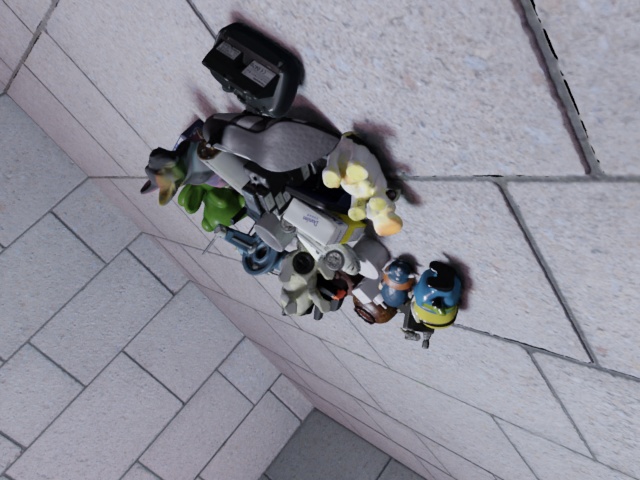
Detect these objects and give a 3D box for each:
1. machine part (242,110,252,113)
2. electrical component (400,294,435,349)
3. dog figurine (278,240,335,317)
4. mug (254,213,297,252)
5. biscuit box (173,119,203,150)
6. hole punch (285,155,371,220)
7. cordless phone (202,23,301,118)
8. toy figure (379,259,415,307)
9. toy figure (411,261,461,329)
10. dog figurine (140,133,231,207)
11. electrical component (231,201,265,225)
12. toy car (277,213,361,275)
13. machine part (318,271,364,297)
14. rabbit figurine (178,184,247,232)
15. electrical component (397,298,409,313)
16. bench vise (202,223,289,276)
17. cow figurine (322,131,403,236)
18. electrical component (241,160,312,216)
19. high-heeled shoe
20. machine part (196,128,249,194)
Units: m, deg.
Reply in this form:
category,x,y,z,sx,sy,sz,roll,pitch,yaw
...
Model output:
category,x,y,z,sx,sy,sz,roll,pitch,yaw
machine part,-0.109,-0.181,1.017,0.084,0.039,0.138,33,162,45
electrical component,0.199,0.161,1.084,0.078,0.102,0.045,19,167,-5
dog figurine,-0.050,0.091,1.208,0.121,0.172,0.190,9,175,-14
mug,-0.082,-0.040,1.158,0.080,0.107,0.110,52,162,-25
biscuit box,-0.302,-0.216,1.259,0.059,0.063,0.203,47,159,-12
hole punch,0.022,-0.096,0.903,0.142,0.092,0.115,25,-174,41
cordless phone,-0.096,-0.236,0.846,0.147,0.089,0.184,35,171,13
toy figure,0.150,0.080,1.053,0.154,0.064,0.058,88,168,-58
toy figure,0.211,0.106,0.962,0.089,0.082,0.180,37,158,19
dog figurine,-0.259,-0.140,1.112,0.109,0.219,0.191,32,158,34
electrical component,-0.141,-0.069,1.187,0.048,0.119,0.074,40,158,6
toy car,-0.002,-0.003,1.022,0.202,0.056,0.073,38,-172,16
machine part,0.029,0.055,1.228,0.179,0.056,0.179,36,159,17
rabbit figurine,-0.269,-0.117,1.316,0.121,0.159,0.170,28,143,58
electrical component,0.179,0.135,1.167,0.063,0.021,0.094,42,161,-1
bench vise,-0.166,0.012,1.275,0.240,0.129,0.224,30,-177,-46
cow figurine,0.074,-0.082,0.821,0.068,0.098,0.167,-17,134,28
electrical component,-0.080,-0.111,0.964,0.058,0.134,0.114,30,155,29
high-heeled shoe,-0.082,-0.177,0.907,0.249,0.145,0.086,3,116,5
machine part,-0.161,-0.144,1.066,0.079,0.079,0.243,23,169,41
